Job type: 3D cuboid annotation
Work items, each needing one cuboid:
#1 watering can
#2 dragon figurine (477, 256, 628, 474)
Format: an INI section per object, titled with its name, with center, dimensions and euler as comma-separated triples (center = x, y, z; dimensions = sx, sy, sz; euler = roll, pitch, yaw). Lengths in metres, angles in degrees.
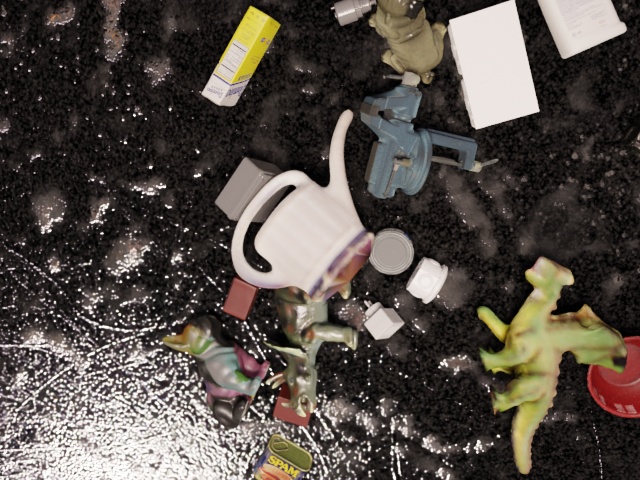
[watering can]
center = 0.003, -0.045, 0.888
dimensions = 0.226, 0.103, 0.348
euler = 41, 89, 12
[dragon figurine]
center = 0.422, 0.223, 0.927
dimensions = 0.241, 0.123, 0.408
euler = -16, 98, 20
